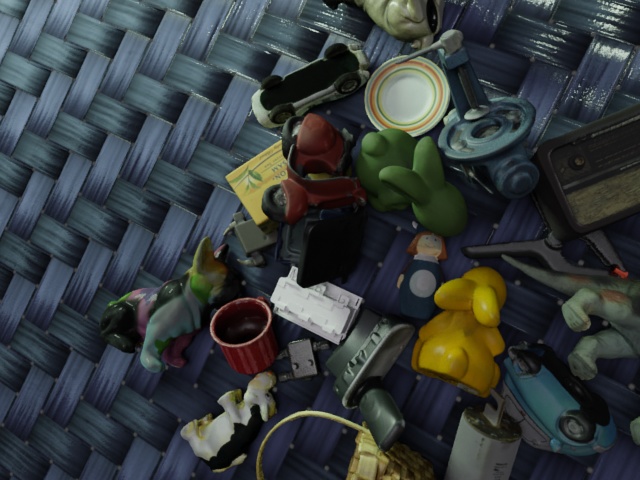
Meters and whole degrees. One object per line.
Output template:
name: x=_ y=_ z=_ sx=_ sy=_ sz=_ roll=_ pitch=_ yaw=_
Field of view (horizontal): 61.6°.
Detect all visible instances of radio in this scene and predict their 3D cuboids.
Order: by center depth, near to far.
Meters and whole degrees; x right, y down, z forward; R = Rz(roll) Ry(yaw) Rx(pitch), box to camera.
radio: x=0.400 y=-0.099 z=0.702 sx=0.230 sy=0.073 sz=0.131 roll=-22 pitch=77 yaw=0

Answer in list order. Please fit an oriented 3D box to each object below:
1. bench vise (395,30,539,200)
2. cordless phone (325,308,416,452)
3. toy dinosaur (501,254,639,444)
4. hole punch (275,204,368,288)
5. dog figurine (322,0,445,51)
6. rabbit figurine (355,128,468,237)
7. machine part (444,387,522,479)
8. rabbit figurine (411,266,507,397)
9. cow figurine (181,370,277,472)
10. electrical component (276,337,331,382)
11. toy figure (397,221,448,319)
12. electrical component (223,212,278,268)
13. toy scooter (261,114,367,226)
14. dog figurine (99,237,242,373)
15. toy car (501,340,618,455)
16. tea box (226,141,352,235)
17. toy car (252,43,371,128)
bench vise: x=0.200 y=-0.167 z=0.695 sx=0.129 sy=0.240 sz=0.224 roll=-22 pitch=36 yaw=19
cordless phone: x=0.087 y=0.180 z=0.714 sx=0.088 sy=0.184 sz=0.146 roll=34 pitch=94 yaw=-16
toy dinosaur: x=0.425 y=0.130 z=0.657 sx=0.192 sy=0.131 sz=0.405 roll=-26 pitch=69 yaw=-20
hole punch: x=-0.002 y=-0.002 z=0.794 sx=0.092 sy=0.116 sz=0.142 roll=36 pitch=126 yaw=44
dog figurine: x=0.086 y=-0.369 z=0.841 sx=0.191 sy=0.121 sz=0.172 roll=-2 pitch=86 yaw=33
rabbit figurine: x=0.139 y=-0.082 z=0.741 sx=0.121 sy=0.159 sz=0.170 roll=-42 pitch=62 yaw=-2
machine part: x=0.204 y=0.307 z=0.699 sx=0.079 sy=0.079 sz=0.243 roll=16 pitch=106 yaw=17
rabbit figurine: x=0.196 y=0.107 z=0.727 sx=0.122 sy=0.162 sz=0.173 roll=20 pitch=71 yaw=29
cow figurine: x=-0.120 y=0.277 z=0.821 sx=0.167 sy=0.068 sz=0.098 roll=-39 pitch=75 yaw=8
electrical component: x=-0.025 y=0.185 z=0.831 sx=0.094 sy=0.021 sz=0.063 roll=-16 pitch=79 yaw=12
toy figure: x=0.155 y=0.037 z=0.783 sx=0.064 sy=0.058 sz=0.154 roll=14 pitch=84 yaw=-22
electrical component: x=-0.108 y=-0.005 z=0.868 sx=0.078 sy=0.045 sz=0.102 roll=-28 pitch=78 yaw=-18
toy scooter: x=0.005 y=-0.096 z=0.735 sx=0.135 sy=0.075 sz=0.184 roll=7 pitch=60 yaw=13
dog figurine: x=-0.231 y=0.088 z=0.860 sx=0.192 sy=0.108 sz=0.219 roll=26 pitch=86 yaw=20
toy car: x=0.293 y=0.216 z=0.700 sx=0.162 sy=0.109 sz=0.103 roll=48 pitch=118 yaw=24
tea box: x=-0.046 y=-0.097 z=0.831 sx=0.170 sy=0.068 sz=0.098 roll=-35 pitch=75 yaw=-4
toy car: x=-0.016 y=-0.247 z=0.865 sx=0.202 sy=0.056 sz=0.073 roll=-23 pitch=72 yaw=10
